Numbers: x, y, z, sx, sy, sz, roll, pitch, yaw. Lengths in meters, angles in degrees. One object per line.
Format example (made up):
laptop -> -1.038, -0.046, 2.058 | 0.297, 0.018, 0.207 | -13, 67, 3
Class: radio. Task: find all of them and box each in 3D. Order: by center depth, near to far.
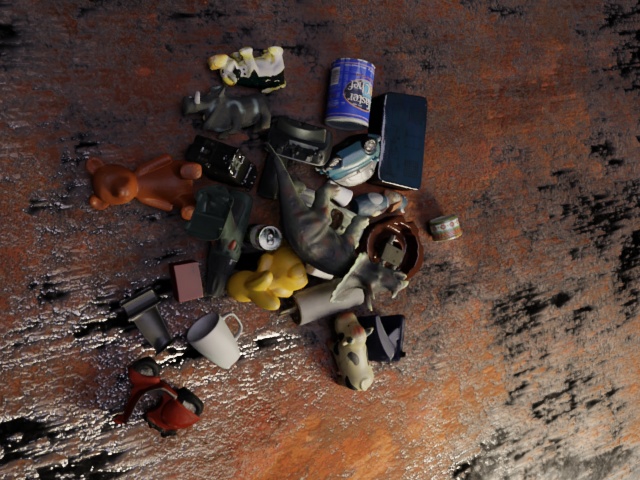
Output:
radio -> 0.186, -0.240, 1.316 | 0.131, 0.073, 0.229 | 5, 88, -25

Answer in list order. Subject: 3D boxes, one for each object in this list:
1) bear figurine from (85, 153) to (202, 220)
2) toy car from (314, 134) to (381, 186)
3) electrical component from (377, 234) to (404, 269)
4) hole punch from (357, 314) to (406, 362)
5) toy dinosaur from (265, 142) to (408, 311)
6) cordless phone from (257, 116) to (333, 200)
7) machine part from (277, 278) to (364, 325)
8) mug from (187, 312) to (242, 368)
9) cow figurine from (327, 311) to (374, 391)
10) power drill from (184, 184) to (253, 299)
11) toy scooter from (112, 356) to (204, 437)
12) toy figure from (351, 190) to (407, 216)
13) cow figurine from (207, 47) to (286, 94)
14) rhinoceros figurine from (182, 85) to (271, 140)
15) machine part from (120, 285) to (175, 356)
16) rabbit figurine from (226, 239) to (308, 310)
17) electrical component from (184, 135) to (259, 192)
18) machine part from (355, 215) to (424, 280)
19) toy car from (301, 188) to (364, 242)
bear figurine -> -0.340, -0.105, 1.036 | 0.196, 0.132, 0.120 | -5, 112, -32
toy car -> 0.075, -0.177, 1.245 | 0.162, 0.109, 0.102 | -33, 112, -16
electrical component -> 0.170, 0.035, 1.283 | 0.063, 0.021, 0.094 | 25, 80, -27
hole punch -> 0.138, 0.232, 1.281 | 0.092, 0.142, 0.115 | 12, 73, -27
toy dinosaur -> -0.003, -0.009, 1.115 | 0.404, 0.131, 0.192 | 39, 45, -15
cordless phone -> -0.059, -0.169, 1.181 | 0.147, 0.089, 0.184 | 17, 94, 2
machine part -> 0.014, 0.136, 1.243 | 0.243, 0.079, 0.079 | -16, 99, -25
mug -> -0.211, 0.211, 1.142 | 0.109, 0.081, 0.107 | -43, 120, -25
cow figurine -> 0.075, 0.259, 1.250 | 0.085, 0.127, 0.194 | -19, 102, -27
power drill -> -0.199, -0.006, 1.075 | 0.086, 0.207, 0.232 | 14, 75, 13
toy scooter -> -0.335, 0.335, 1.084 | 0.183, 0.075, 0.135 | 46, 73, -17
toy figure -> 0.151, -0.089, 1.309 | 0.154, 0.058, 0.064 | -10, 86, -24
cow figurine -> -0.155, -0.359, 1.151 | 0.167, 0.068, 0.098 | -15, 105, -24
rhinoceros figurine -> -0.193, -0.272, 1.130 | 0.190, 0.073, 0.112 | -8, 96, -26
machine part -> -0.343, 0.166, 1.094 | 0.084, 0.039, 0.138 | -29, 102, -27
rabbit figurine -> -0.116, 0.091, 1.153 | 0.173, 0.162, 0.121 | -17, 112, -7
electrical component -> -0.206, -0.157, 1.095 | 0.058, 0.134, 0.114 | -66, 157, -11
machine part -> 0.174, 0.026, 1.329 | 0.179, 0.056, 0.179 | -1, 93, -27
toy car -> 0.016, -0.054, 1.248 | 0.201, 0.056, 0.073 | 27, 81, -24
